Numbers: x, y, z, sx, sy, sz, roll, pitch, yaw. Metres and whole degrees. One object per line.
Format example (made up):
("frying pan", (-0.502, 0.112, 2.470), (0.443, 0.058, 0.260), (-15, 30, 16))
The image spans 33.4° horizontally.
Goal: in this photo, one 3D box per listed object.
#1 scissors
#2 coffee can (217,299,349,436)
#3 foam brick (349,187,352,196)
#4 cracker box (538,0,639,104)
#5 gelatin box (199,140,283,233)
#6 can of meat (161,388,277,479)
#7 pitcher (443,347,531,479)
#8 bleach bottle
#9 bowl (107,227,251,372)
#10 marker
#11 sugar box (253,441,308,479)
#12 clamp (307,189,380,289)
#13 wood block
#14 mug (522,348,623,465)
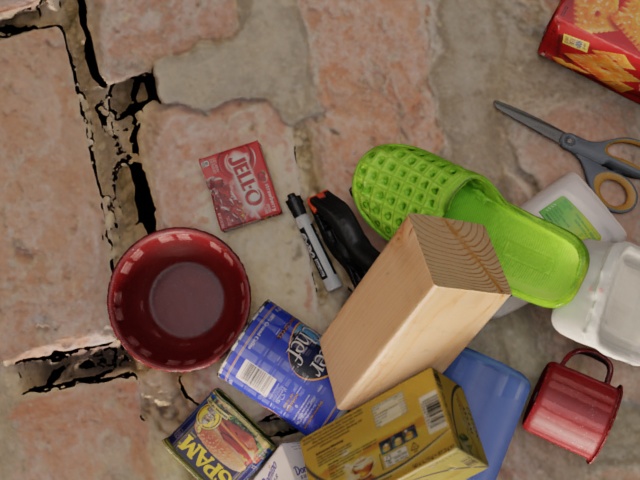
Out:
("scissors", (0.285, -0.091, 1.210), (0.202, 0.016, 0.096), (13, 86, 4))
("coffee can", (-0.026, 0.145, 1.166), (0.140, 0.103, 0.103), (33, 88, 5))
("foam brick", (0.077, -0.042, 1.200), (0.053, 0.051, 0.078), (-43, 85, 0))
("cracker box", (0.347, -0.196, 1.140), (0.214, 0.164, 0.072), (29, 90, 5))
("gelatin box", (-0.091, -0.062, 1.222), (0.073, 0.030, 0.089), (-18, 85, 2))
("can of meat", (-0.110, 0.228, 1.188), (0.102, 0.057, 0.084), (43, 87, 5))
("pitcher", (0.120, 0.234, 1.143), (0.149, 0.145, 0.243), (28, 83, -24))
("bleach bottle", (0.208, 0.038, 1.182), (0.251, 0.068, 0.102), (-39, 86, 2))
("bowl", (-0.155, 0.067, 1.203), (0.162, 0.055, 0.162), (0, 85, 3))
("marker", (-0.008, 0.001, 1.218), (0.020, 0.020, 0.121), (-25, 84, 1))
("sugar box", (-0.013, 0.310, 1.124), (0.048, 0.093, 0.176), (2, 51, -31))
("clamp", (0.039, 0.021, 1.183), (0.039, 0.120, 0.171), (-18, 53, -21))
("wood block", (0.088, 0.078, 1.059), (0.090, 0.206, 0.091), (8, 46, -26))
("mug", (0.275, 0.172, 1.155), (0.081, 0.093, 0.117), (23, 81, 9))
